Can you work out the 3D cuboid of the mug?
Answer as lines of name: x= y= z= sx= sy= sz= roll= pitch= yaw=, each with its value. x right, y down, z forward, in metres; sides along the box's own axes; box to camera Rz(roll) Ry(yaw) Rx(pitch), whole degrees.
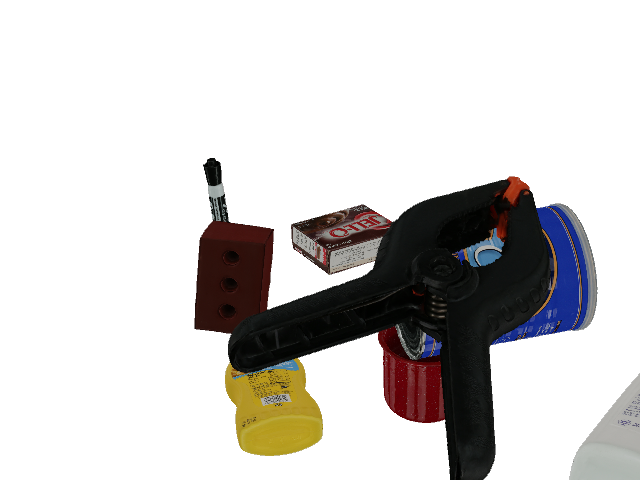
mug: x=0.111 y=0.121 z=1.067 sx=0.093 sy=0.081 sz=0.117 roll=23 pitch=40 yaw=34

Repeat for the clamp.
clamp: x=0.057 y=0.032 z=0.468 sx=0.120 sy=0.039 sz=0.171 roll=37 pitch=55 yaw=24

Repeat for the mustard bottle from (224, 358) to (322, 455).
mustard bottle: x=-0.063 y=0.173 z=1.261 sx=0.096 sy=0.058 sz=0.192 roll=-8 pitch=30 yaw=-10

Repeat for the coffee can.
coffee can: x=0.131 y=0.032 z=0.842 sx=0.140 sy=0.103 sz=0.103 roll=-10 pitch=1 yaw=-8

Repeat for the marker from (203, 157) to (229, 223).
marker: x=-0.112 y=-0.034 z=1.176 sx=0.020 sy=0.121 sz=0.020 roll=-5 pitch=28 yaw=3

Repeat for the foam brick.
foam brick: x=-0.069 y=0.029 z=0.854 sx=0.053 sy=0.078 sz=0.051 roll=6 pitch=14 yaw=5

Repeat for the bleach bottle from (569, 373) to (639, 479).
bleach bottle: x=0.242 y=0.100 z=0.637 sx=0.103 sy=0.068 sz=0.250 roll=18 pitch=30 yaw=31

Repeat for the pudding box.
pudding box: x=0.033 y=-0.003 z=1.319 sx=0.113 sy=0.039 sz=0.090 roll=-18 pitch=29 yaw=-27
